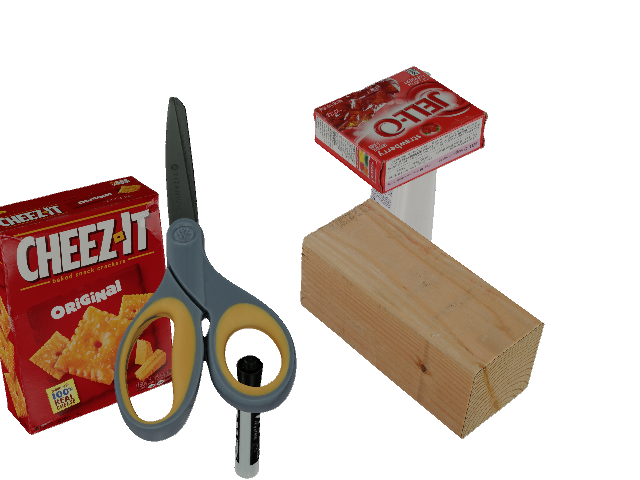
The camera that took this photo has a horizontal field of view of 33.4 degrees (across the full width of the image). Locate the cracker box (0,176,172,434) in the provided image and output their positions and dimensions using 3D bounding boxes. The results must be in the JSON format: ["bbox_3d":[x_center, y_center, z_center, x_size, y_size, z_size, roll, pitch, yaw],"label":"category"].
[{"bbox_3d":[-0.233,0.062,1.044,0.163,0.214,0.072,-17,28,-32],"label":"cracker box"}]

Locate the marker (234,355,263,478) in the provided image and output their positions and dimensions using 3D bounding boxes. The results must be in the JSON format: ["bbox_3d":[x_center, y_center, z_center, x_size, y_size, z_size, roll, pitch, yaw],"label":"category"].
[{"bbox_3d":[-0.053,0.131,0.789,0.020,0.121,0.020,3,39,-2],"label":"marker"}]

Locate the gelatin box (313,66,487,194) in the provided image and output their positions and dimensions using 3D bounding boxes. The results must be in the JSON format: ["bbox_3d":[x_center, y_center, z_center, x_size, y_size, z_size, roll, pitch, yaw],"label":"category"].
[{"bbox_3d":[0.052,-0.074,0.693,0.089,0.030,0.073,-26,46,-25],"label":"gelatin box"}]

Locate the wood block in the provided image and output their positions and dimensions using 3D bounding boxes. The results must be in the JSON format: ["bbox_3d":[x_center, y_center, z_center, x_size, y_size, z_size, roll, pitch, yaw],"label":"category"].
[{"bbox_3d":[0.083,0.065,0.947,0.090,0.091,0.206,-31,53,-30],"label":"wood block"}]

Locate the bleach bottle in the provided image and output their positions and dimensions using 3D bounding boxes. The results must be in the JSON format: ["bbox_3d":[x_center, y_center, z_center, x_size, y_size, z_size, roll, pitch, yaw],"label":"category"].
[{"bbox_3d":[0.100,-0.070,1.242,0.068,0.251,0.103,-2,23,-22],"label":"bleach bottle"}]

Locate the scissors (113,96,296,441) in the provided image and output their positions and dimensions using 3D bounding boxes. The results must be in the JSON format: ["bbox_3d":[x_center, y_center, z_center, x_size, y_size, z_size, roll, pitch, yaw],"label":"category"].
[{"bbox_3d":[-0.051,0.008,0.544,0.096,0.201,0.016,6,-32,5],"label":"scissors"}]
